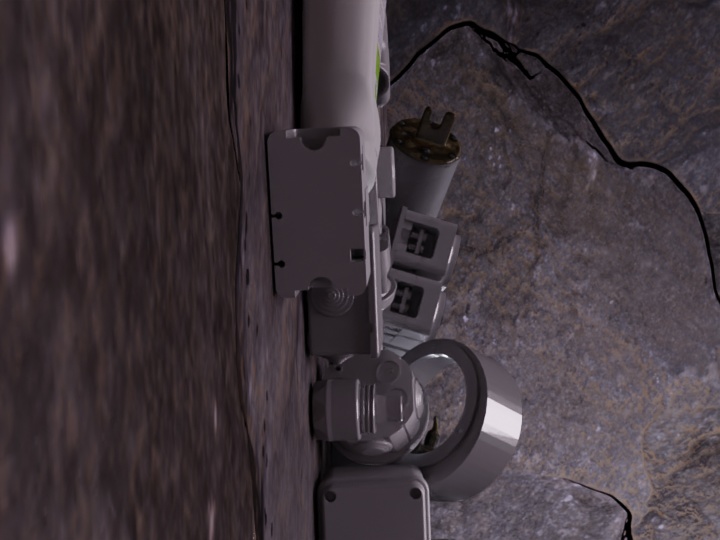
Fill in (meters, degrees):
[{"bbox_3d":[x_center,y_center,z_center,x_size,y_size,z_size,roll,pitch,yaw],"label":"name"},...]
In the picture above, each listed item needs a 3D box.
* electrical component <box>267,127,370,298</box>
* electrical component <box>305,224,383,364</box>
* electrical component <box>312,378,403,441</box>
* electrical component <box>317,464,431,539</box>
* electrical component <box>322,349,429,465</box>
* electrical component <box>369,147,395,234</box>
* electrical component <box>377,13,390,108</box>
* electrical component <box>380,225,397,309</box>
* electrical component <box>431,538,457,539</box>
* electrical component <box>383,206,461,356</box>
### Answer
[{"bbox_3d":[-0.021,-0.034,0.598,0.055,0.050,0.089,-71,158,-81],"label":"electrical component"},{"bbox_3d":[-0.011,0.013,0.758,0.099,0.048,0.099,-51,139,-85],"label":"electrical component"},{"bbox_3d":[-0.002,0.097,0.746,0.043,0.062,0.043,-2,90,-87],"label":"electrical component"},{"bbox_3d":[0.011,0.199,0.764,0.057,0.078,0.113,-81,169,-88],"label":"electrical component"},{"bbox_3d":[0.009,0.100,0.798,0.051,0.080,0.080,69,18,-62],"label":"electrical component"},{"bbox_3d":[-0.003,-0.077,0.856,0.108,0.060,0.108,-2,90,-87],"label":"electrical component"},{"bbox_3d":[0.001,-0.205,1.059,0.095,0.054,0.059,83,6,-55],"label":"electrical component"},{"bbox_3d":[0.000,0.000,0.890,0.078,0.058,0.057,-87,171,-60],"label":"electrical component"},{"bbox_3d":[0.042,0.317,0.977,0.186,0.105,0.060,-83,170,-69],"label":"electrical component"},{"bbox_3d":[0.041,0.022,1.019,0.186,0.060,0.105,119,-13,-75],"label":"electrical component"}]
